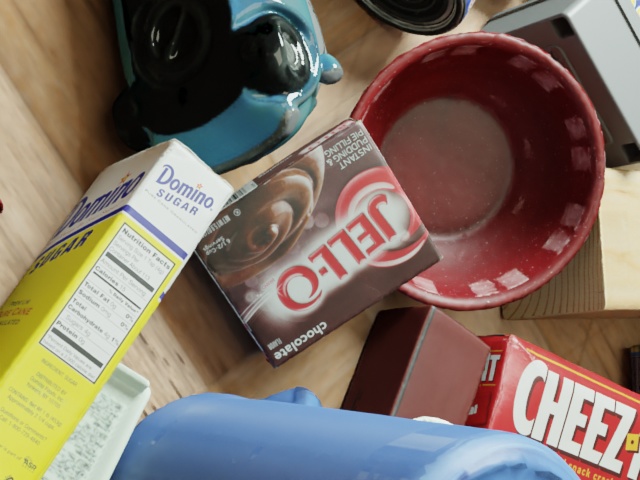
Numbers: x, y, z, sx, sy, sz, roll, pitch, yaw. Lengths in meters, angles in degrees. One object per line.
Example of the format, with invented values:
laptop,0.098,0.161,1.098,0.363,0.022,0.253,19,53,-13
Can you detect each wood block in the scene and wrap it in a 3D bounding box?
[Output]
wood block,0.228,0.006,0.724,0.205,0.091,0.090,2,82,-33

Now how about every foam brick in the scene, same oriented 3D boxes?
foam brick,0.055,0.084,0.624,0.051,0.053,0.078,33,69,-26

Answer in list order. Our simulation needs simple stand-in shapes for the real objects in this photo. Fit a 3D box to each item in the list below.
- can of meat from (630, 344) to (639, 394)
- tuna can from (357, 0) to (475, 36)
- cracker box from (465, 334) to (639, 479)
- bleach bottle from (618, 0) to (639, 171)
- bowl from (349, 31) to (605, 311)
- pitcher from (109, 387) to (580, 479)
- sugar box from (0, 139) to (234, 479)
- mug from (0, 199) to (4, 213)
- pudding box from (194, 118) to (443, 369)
can of meat,0.266,0.119,0.757,0.101,0.058,0.084,9,76,-33
tuna can,0.055,-0.162,0.633,0.086,0.086,0.033,41,66,-22
cracker box,0.132,0.184,0.651,0.164,0.072,0.213,25,71,-28
bleach bottle,0.193,-0.170,0.741,0.102,0.068,0.251,-31,99,-32
bowl,0.084,-0.041,0.636,0.162,0.055,0.162,-2,98,-11
pitcher,-0.002,0.143,0.464,0.144,0.243,0.149,-1,84,-32
sugar box,-0.118,0.037,0.492,0.048,0.094,0.176,39,64,-23
mug,-0.206,-0.008,0.450,0.117,0.093,0.081,25,73,4
pudding box,-0.004,0.001,0.578,0.113,0.039,0.090,-33,103,-1
